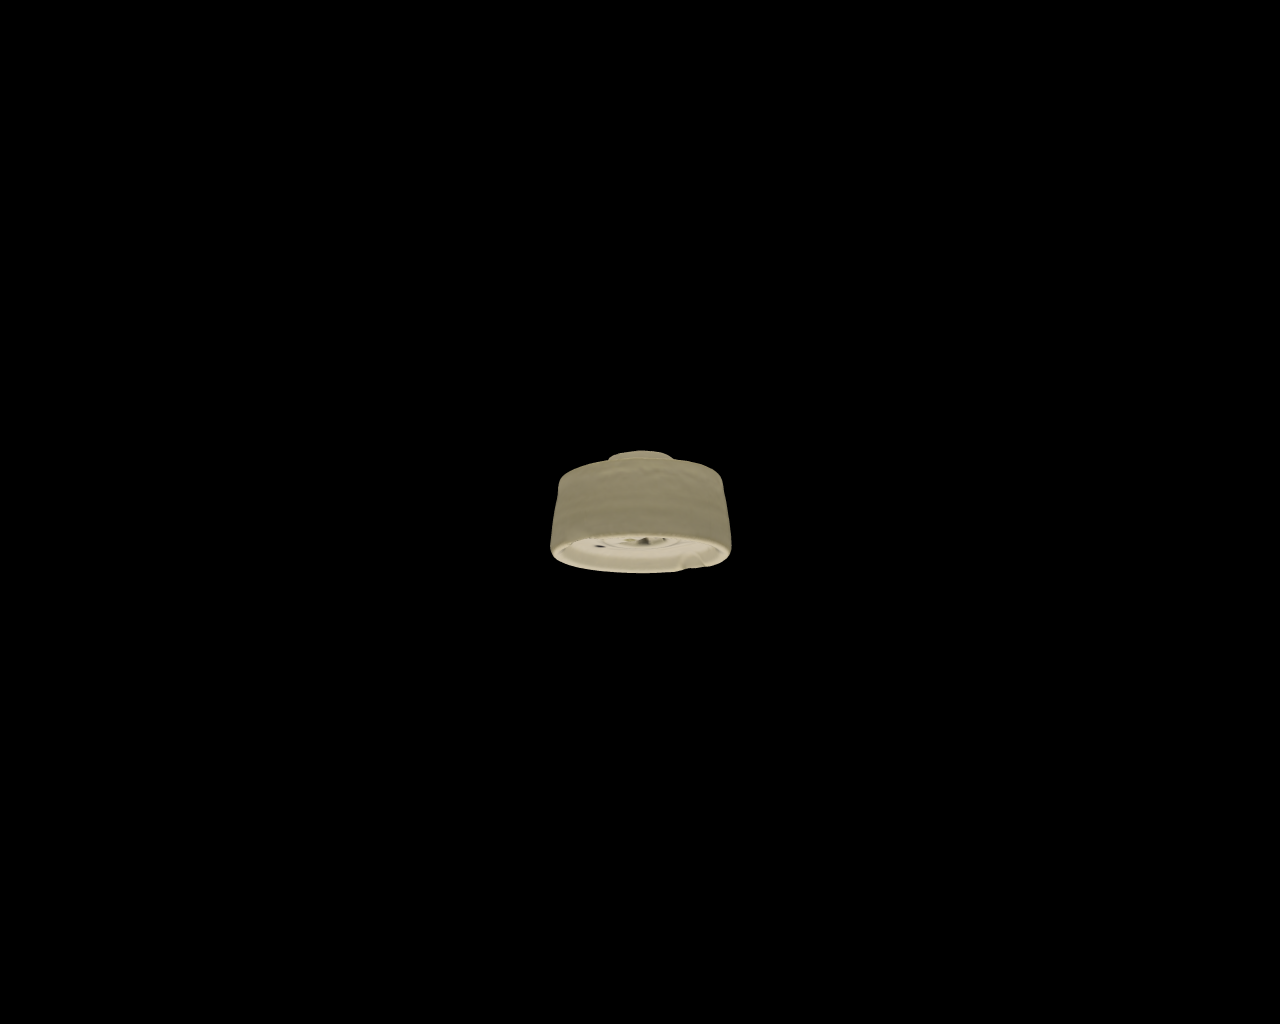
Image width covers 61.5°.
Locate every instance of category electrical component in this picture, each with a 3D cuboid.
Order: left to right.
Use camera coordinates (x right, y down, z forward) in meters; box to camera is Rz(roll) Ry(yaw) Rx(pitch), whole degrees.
[{"bbox_3d":[0.001,-0.003,0.650,0.108,0.060,0.108,0,-14,0],"label":"electrical component"}]
